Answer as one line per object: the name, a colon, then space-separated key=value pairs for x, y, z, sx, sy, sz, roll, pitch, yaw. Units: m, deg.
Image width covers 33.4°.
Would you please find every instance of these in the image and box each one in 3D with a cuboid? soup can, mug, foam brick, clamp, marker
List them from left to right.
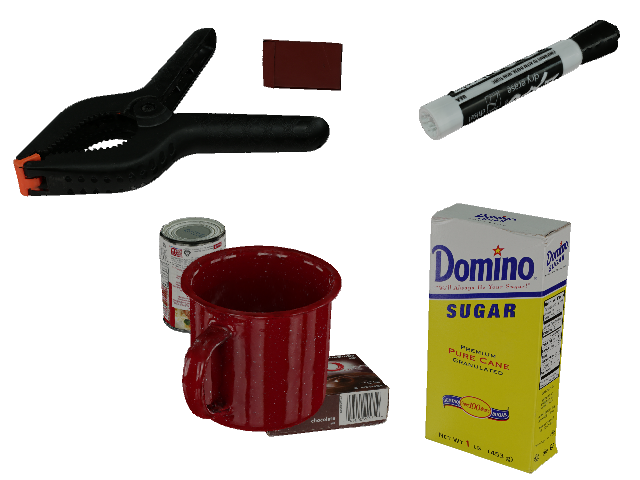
clamp: x=-0.110 y=-0.077 z=0.750 sx=0.209 sy=0.036 sz=0.165 roll=-31 pitch=50 yaw=-30
soup can: x=-0.130 y=0.035 z=1.096 sx=0.068 sy=0.102 sz=0.068 roll=1 pitch=23 yaw=0
mug: x=-0.041 y=0.063 z=0.620 sx=0.093 sy=0.081 sz=0.117 roll=13 pitch=26 yaw=23
foam brick: x=-0.020 y=-0.190 z=1.157 sx=0.078 sy=0.051 sz=0.053 roll=0 pitch=12 yaw=-16
marker: x=0.106 y=-0.085 z=0.553 sx=0.121 sy=0.020 sz=0.020 roll=-27 pitch=8 yaw=-16

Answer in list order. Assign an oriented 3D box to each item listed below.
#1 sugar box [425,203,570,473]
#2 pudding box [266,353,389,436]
sugar box: x=0.124 y=0.068 z=0.761 sx=0.093 sy=0.176 sz=0.048 roll=11 pitch=22 yaw=37
pudding box: x=-0.006 y=0.136 z=0.954 sx=0.113 sy=0.039 sz=0.090 roll=-2 pitch=15 yaw=-18
